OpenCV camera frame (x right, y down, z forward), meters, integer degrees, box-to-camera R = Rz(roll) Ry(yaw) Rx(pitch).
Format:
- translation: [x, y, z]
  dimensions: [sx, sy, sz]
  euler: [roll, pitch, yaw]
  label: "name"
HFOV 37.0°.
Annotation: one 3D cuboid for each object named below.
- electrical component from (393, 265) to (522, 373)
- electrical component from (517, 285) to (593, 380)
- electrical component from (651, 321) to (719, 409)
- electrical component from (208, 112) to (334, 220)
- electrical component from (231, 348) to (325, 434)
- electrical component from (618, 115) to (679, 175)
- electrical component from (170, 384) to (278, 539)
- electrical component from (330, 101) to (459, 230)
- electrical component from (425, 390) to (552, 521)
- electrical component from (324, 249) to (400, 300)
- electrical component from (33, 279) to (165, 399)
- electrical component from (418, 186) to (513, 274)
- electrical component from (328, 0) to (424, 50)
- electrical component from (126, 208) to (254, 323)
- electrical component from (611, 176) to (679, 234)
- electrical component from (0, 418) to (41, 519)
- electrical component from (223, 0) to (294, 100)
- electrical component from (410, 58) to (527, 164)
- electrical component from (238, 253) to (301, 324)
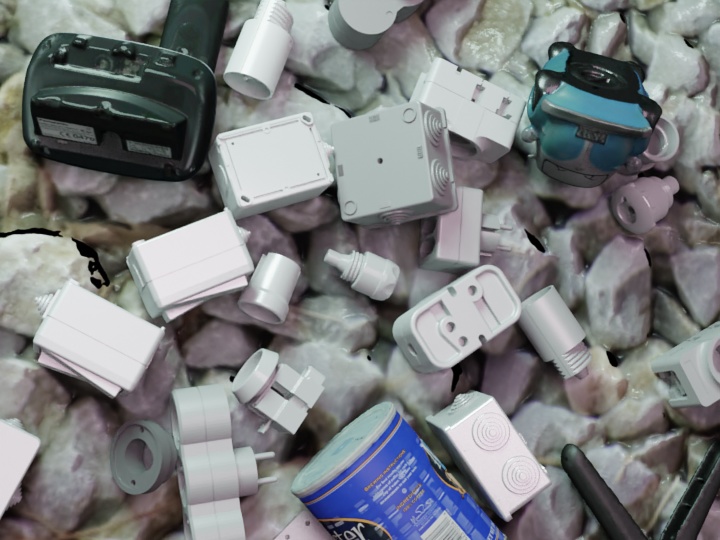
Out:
- translation: [0.078, 0.042, 0.892]
  dimensions: [0.095, 0.059, 0.053]
  euler: [-33, 91, -19]
  label: "electrical component"
- translation: [0.171, 0.059, 0.925]
  dimensions: [0.043, 0.043, 0.081]
  euler: [-35, 91, -19]
  label: "electrical component"
- translation: [0.317, 0.082, 0.958]
  dimensions: [0.089, 0.056, 0.050]
  euler: [-27, 89, -19]
  label: "electrical component"
- translation: [-0.068, -0.084, 0.870]
  dimensions: [0.096, 0.061, 0.061]
  euler: [-17, 86, -19]
  label: "electrical component"
- translation: [-0.067, 0.095, 0.847]
  dimensions: [0.055, 0.048, 0.066]
  euler: [39, 72, -15]
  label: "electrical component"
- translation: [0.255, -0.113, 0.975]
  dimensions: [0.045, 0.055, 0.045]
  euler: [3, 79, -16]
  label: "electrical component"
- translation: [-0.099, 0.156, 0.821]
  dimensions: [0.074, 0.052, 0.138]
  euler: [-6, 82, -18]
  label: "electrical component"
- translation: [0.026, -0.085, 0.880]
  dimensions: [0.100, 0.048, 0.099]
  euler: [-11, 81, 27]
  label: "electrical component"
- translation: [0.103, 0.145, 0.861]
  dimensions: [0.048, 0.100, 0.099]
  euler: [-35, 91, -6]
  label: "electrical component"
- translation: [0.000, 0.000, 0.889]
  dimensions: [0.061, 0.035, 0.035]
  euler: [24, 74, -9]
  label: "electrical component"
- translation: [-0.204, 0.052, 0.804]
  dimensions: [0.096, 0.062, 0.061]
  euler: [29, 73, -10]
  label: "electrical component"
- translation: [0.095, -0.032, 0.916]
  dimensions: [0.077, 0.047, 0.065]
  euler: [8, 78, -15]
  label: "electrical component"
- translation: [0.037, -0.251, 0.924]
  dimensions: [0.138, 0.074, 0.052]
  euler: [-42, 94, -19]
  label: "electrical component"
- translation: [-0.125, -0.003, 0.837]
  dimensions: [0.096, 0.062, 0.061]
  euler: [-23, 87, -19]
  label: "electrical component"
- translation: [0.263, -0.065, 0.975]
  dimensions: [0.062, 0.048, 0.048]
  euler: [-30, 90, -26]
  label: "electrical component"
- translation: [-0.289, 0.143, 0.769]
  dimensions: [0.100, 0.048, 0.099]
  euler: [29, 73, -10]
  label: "electrical component"
- translation: [-0.079, -0.188, 0.894]
  dimensions: [0.043, 0.043, 0.081]
  euler: [23, 74, -12]
  label: "electrical component"
- translation: [0.089, -0.133, 0.931]
  dimensions: [0.089, 0.050, 0.055]
  euler: [24, 75, -11]
  label: "electrical component"
- translation: [-0.071, 0.014, 0.863]
  dimensions: [0.040, 0.040, 0.046]
  euler: [26, 68, -11]
  label: "electrical component"
